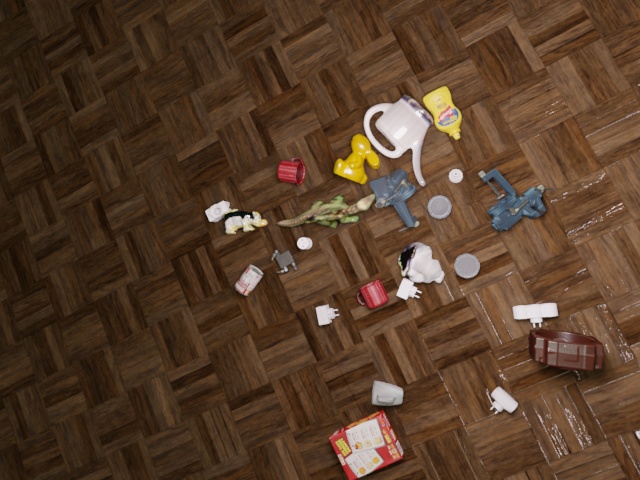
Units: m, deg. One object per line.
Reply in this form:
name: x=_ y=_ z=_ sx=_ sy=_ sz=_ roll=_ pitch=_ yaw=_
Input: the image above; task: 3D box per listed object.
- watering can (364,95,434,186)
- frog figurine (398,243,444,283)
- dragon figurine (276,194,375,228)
watering can: x=0.316 y=-0.376 z=1.850 sx=0.223 sy=0.103 sz=0.350 roll=-44 pitch=76 yaw=8
frog figurine: x=0.365 y=0.086 z=1.825 sx=0.159 sy=0.122 sz=0.138 roll=18 pitch=83 yaw=-21
dragon figurine: x=0.006 y=-0.093 z=1.847 sx=0.409 sy=0.243 sz=0.122 roll=-15 pitch=89 yaw=11
